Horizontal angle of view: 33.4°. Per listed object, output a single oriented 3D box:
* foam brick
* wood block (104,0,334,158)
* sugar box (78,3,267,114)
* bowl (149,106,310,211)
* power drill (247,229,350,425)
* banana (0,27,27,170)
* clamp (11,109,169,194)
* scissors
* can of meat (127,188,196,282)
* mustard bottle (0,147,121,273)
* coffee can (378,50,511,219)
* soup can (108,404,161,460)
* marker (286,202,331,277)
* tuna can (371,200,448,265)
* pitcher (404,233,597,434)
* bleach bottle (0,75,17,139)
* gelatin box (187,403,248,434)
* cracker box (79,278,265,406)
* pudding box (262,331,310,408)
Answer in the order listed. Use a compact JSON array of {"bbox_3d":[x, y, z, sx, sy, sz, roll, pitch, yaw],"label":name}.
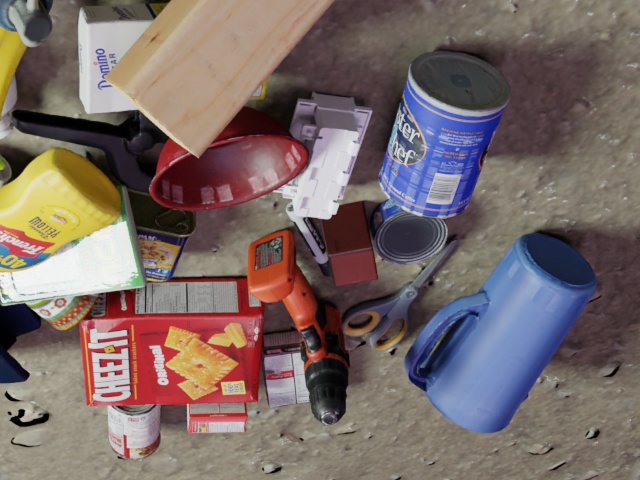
[{"bbox_3d":[0.032,0.004,1.199,0.053,0.078,0.051,-10,135,3],"label":"foam brick"},{"bbox_3d":[-0.080,-0.184,0.925,0.090,0.091,0.206,42,87,-26],"label":"wood block"},{"bbox_3d":[-0.134,-0.173,0.995,0.176,0.048,0.093,-5,127,-20],"label":"sugar box"},{"bbox_3d":[-0.095,-0.087,1.057,0.162,0.055,0.162,-15,162,-5],"label":"bowl"},{"bbox_3d":[-0.021,0.096,1.217,0.057,0.184,0.187,-20,124,9],"label":"power drill"},{"bbox_3d":[-0.287,-0.154,0.963,0.037,0.069,0.198,25,105,6],"label":"banana"},{"bbox_3d":[-0.195,-0.105,1.074,0.164,0.036,0.210,-29,135,1],"label":"clamp"},{"bbox_3d":[0.090,0.065,1.310,0.096,0.016,0.202,7,131,-16],"label":"scissors"},{"bbox_3d":[-0.196,-0.004,1.167,0.102,0.057,0.084,12,132,-19],"label":"can of meat"},{"bbox_3d":[-0.300,-0.016,1.075,0.192,0.058,0.096,-28,137,22],"label":"mustard bottle"},{"bbox_3d":[0.125,-0.107,1.091,0.102,0.103,0.140,3,133,-12],"label":"coffee can"},{"bbox_3d":[-0.238,0.226,1.367,0.068,0.068,0.102,-1,135,-9],"label":"soup can"},{"bbox_3d":[-0.008,0.002,1.229,0.020,0.020,0.121,-20,133,9],"label":"marker"},{"bbox_3d":[0.101,-0.013,1.224,0.086,0.034,0.086,-5,134,-5],"label":"tuna can"},{"bbox_3d":[0.221,0.110,1.300,0.145,0.149,0.243,38,125,17],"label":"pitcher"},{"bbox_3d":[-0.353,-0.187,0.962,0.102,0.068,0.251,-18,136,2],"label":"bleach bottle"},{"bbox_3d":[-0.132,0.206,1.353,0.073,0.089,0.030,1,124,-10],"label":"gelatin box"},{"bbox_3d":[-0.177,0.126,1.283,0.213,0.072,0.164,-1,133,-8],"label":"cracker box"},{"bbox_3d":[-0.028,0.165,1.369,0.090,0.039,0.113,-8,136,-4],"label":"pudding box"}]
